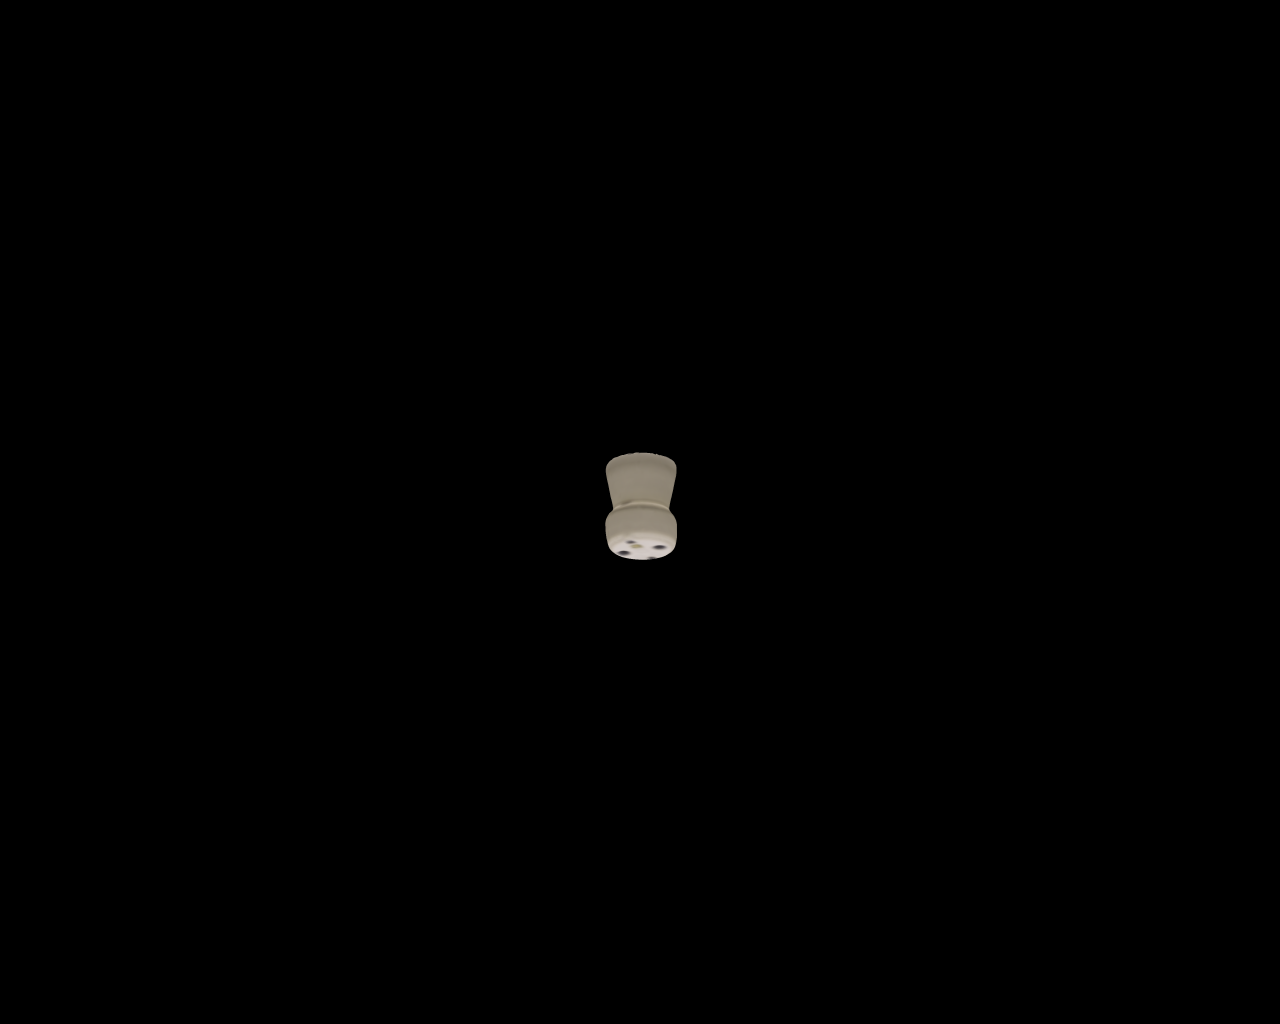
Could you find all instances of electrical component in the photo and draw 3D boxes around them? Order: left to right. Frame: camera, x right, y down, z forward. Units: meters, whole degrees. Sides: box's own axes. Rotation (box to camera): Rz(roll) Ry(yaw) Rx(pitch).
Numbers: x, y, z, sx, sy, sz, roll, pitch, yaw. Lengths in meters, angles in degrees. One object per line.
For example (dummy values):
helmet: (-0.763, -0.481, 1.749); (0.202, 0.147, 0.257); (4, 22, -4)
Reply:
electrical component: (0.001, -0.003, 0.650); (0.045, 0.055, 0.044); (0, -22, 0)
